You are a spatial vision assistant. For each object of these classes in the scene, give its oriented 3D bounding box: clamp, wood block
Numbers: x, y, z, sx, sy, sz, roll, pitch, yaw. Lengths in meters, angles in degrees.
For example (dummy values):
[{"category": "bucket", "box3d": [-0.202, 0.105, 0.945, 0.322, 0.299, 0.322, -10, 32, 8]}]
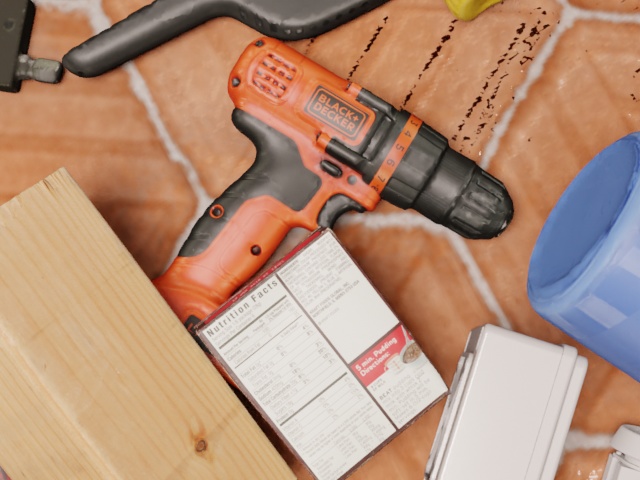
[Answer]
[{"category": "clamp", "box3d": [-0.052, -0.160, 0.641, 0.210, 0.036, 0.164, 13, 86, 3]}, {"category": "wood block", "box3d": [-0.120, 0.079, 0.557, 0.206, 0.090, 0.090, 54, 45, -7]}]

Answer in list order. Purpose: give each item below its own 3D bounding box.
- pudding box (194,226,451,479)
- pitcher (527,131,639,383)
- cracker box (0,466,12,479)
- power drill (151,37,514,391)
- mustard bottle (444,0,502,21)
[{"category": "pudding box", "box3d": [0.002, 0.063, 0.566, 0.090, 0.039, 0.113, -38, 92, -5]}, {"category": "pitcher", "box3d": [0.237, 0.039, 0.547, 0.242, 0.149, 0.145, 31, 122, -7]}, {"category": "cracker box", "box3d": [-0.267, 0.137, 0.602, 0.213, 0.072, 0.164, -18, 82, 1]}, {"category": "power drill", "box3d": [-0.004, 0.001, 0.616, 0.184, 0.057, 0.187, 31, 84, 2]}, {"category": "mustard bottle", "box3d": [0.053, -0.224, 0.614, 0.058, 0.096, 0.191, -32, 84, -2]}]
